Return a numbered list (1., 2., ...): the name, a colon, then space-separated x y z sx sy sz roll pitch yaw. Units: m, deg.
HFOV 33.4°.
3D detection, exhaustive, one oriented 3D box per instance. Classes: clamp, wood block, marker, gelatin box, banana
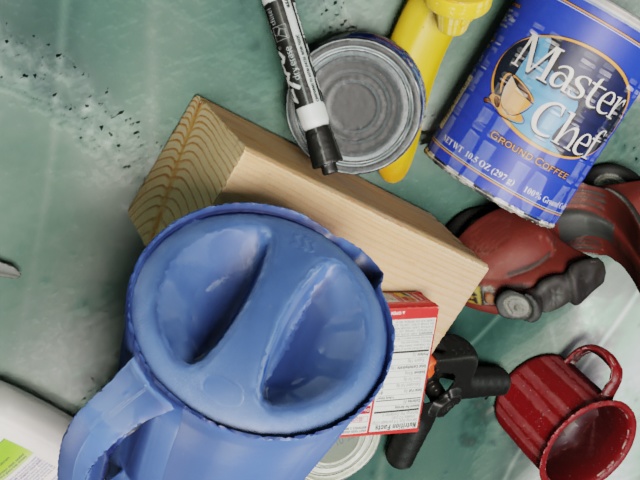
1. clamp: 0.081 0.122 0.810 0.120 0.039 0.171 -46 147 0
2. wood block: -0.005 0.001 0.685 0.205 0.090 0.091 24 105 -35
3. marker: -0.011 -0.097 0.629 0.020 0.020 0.121 -17 90 -18
4. gelatin box: 0.030 0.078 0.665 0.073 0.030 0.089 0 108 -27
5. banana: 0.077 -0.128 0.684 0.069 0.037 0.198 22 106 -34

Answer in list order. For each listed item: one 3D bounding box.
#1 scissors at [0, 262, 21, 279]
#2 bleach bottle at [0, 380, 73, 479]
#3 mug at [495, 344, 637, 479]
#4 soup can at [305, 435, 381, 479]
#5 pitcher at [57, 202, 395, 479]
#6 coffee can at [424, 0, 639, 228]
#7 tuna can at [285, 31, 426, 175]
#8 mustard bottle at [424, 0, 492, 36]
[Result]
1. scissors: -0.258 -0.024 0.585 0.201 0.016 0.096 3 116 -29
2. bleach bottle: -0.198 0.137 0.683 0.102 0.068 0.250 -41 126 -1
3. mug: 0.204 0.138 0.880 0.093 0.082 0.117 17 109 -34
4. soup can: -0.009 0.112 0.740 0.068 0.102 0.068 -13 123 -20
5. pitcher: -0.065 0.103 0.599 0.149 0.145 0.243 11 143 -11
6. coffee can: 0.147 -0.093 0.700 0.102 0.103 0.140 20 107 -35
7. tuna can: 0.022 -0.084 0.658 0.086 0.033 0.086 2 105 8
8. mustard bottle: 0.085 -0.190 0.571 0.096 0.058 0.192 -33 148 -28
